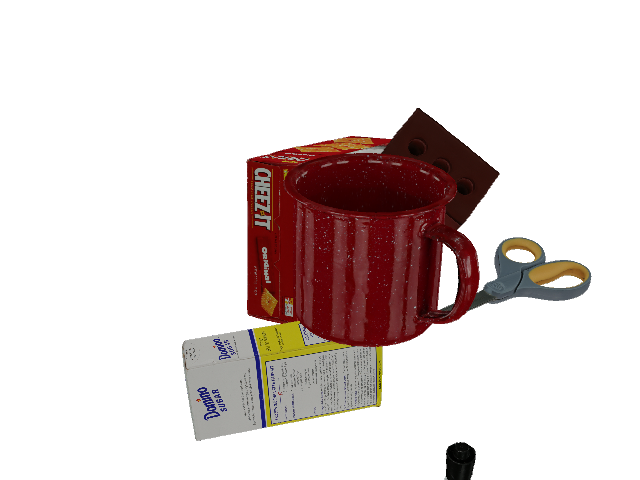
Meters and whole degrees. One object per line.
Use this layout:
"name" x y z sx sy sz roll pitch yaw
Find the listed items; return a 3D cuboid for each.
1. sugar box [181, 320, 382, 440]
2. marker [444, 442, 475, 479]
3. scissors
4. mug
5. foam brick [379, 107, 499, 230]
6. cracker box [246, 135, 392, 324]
"sugar box" -0.033 0.120 0.963 0.176 0.093 0.048 -7 37 -7
"marker" 0.088 0.178 0.704 0.020 0.121 0.020 1 36 -1
"scissors" 0.148 0.033 0.937 0.201 0.016 0.096 -6 35 -27
"mug" 0.035 0.009 0.580 0.117 0.081 0.093 19 30 35
"foam brick" 0.079 -0.045 0.770 0.078 0.053 0.051 39 -23 0
"cracker box" 0.005 -0.018 1.126 0.072 0.164 0.213 8 15 30
